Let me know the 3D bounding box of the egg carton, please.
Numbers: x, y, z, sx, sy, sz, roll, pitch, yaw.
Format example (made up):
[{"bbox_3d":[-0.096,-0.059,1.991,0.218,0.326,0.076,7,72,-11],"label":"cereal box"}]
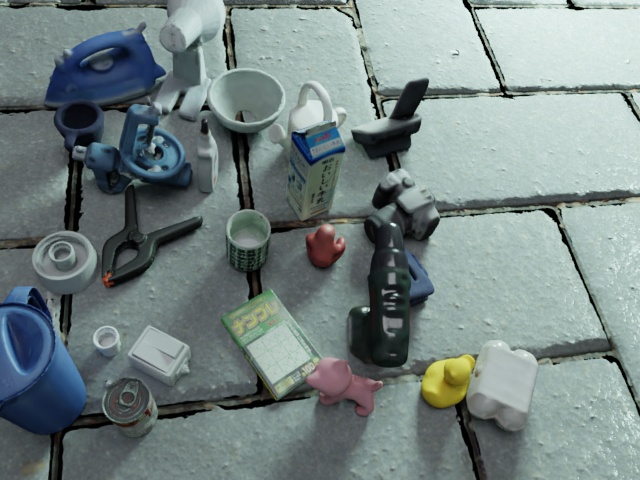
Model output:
[{"bbox_3d":[0.315,0.250,0.992,0.107,0.069,0.150,23,59,5],"label":"egg carton"}]

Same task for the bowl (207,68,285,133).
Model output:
[{"bbox_3d":[-0.159,-0.288,1.238,0.167,0.075,0.167,4,59,-6],"label":"bowl"}]

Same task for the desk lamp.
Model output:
[{"bbox_3d":[-0.279,-0.402,1.207,0.118,0.213,0.203,13,58,0],"label":"desk lamp"}]

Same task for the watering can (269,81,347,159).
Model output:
[{"bbox_3d":[-0.020,-0.231,1.155,0.100,0.194,0.173,33,60,12],"label":"watering can"}]

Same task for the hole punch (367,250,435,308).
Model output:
[{"bbox_3d":[0.154,0.069,1.063,0.101,0.091,0.108,-22,65,-20],"label":"hole punch"}]

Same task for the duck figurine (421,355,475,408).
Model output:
[{"bbox_3d":[0.224,0.235,0.977,0.105,0.086,0.077,-34,69,-24],"label":"duck figurine"}]

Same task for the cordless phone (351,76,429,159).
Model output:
[{"bbox_3d":[0.151,-0.270,1.209,0.148,0.185,0.094,-23,65,-20],"label":"cordless phone"}]

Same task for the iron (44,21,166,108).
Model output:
[{"bbox_3d":[-0.465,-0.370,1.202,0.259,0.141,0.118,-26,66,-22],"label":"iron"}]

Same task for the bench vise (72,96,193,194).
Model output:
[{"bbox_3d":[-0.346,-0.163,1.051,0.208,0.220,0.121,-16,63,-17],"label":"bench vise"}]

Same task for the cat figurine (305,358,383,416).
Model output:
[{"bbox_3d":[0.040,0.231,0.934,0.128,0.118,0.067,13,58,0],"label":"cat figurine"}]

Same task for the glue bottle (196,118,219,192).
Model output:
[{"bbox_3d":[-0.218,-0.170,1.101,0.037,0.173,0.078,4,59,-6],"label":"glue bottle"}]

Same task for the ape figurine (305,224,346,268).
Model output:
[{"bbox_3d":[0.010,0.004,1.079,0.077,0.092,0.076,24,59,6],"label":"ape figurine"}]

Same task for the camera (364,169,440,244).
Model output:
[{"bbox_3d":[0.149,-0.060,1.133,0.137,0.101,0.143,-28,67,-22],"label":"camera"}]

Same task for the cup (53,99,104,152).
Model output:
[{"bbox_3d":[-0.469,-0.204,1.130,0.091,0.095,0.118,7,59,-4],"label":"cup"}]

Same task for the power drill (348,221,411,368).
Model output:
[{"bbox_3d":[0.101,0.113,0.960,0.075,0.208,0.229,3,59,-6],"label":"power drill"}]
